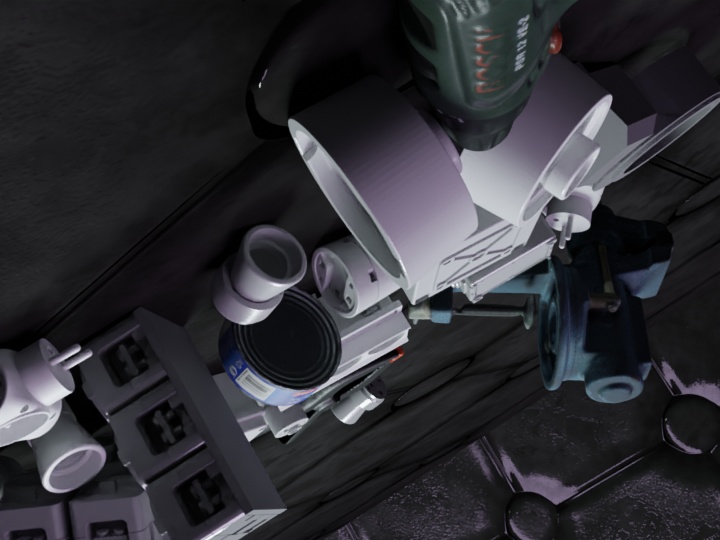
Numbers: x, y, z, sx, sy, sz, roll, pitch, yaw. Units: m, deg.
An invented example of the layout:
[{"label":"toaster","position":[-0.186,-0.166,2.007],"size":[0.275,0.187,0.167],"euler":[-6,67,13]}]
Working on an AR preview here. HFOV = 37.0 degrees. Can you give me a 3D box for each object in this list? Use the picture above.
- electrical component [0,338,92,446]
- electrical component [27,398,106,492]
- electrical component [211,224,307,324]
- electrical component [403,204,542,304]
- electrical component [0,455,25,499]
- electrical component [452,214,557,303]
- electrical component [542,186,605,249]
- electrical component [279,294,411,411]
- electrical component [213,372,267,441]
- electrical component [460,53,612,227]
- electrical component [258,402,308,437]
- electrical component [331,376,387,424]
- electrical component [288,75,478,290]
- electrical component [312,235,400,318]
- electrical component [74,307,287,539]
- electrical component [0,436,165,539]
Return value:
[{"label":"electrical component","position":[-0.196,0.067,0.635],"size":[0.079,0.044,0.077],"euler":[-30,165,-1]},{"label":"electrical component","position":[-0.203,0.109,0.716],"size":[0.044,0.065,0.044],"euler":[-27,144,-22]},{"label":"electrical component","position":[-0.066,0.004,0.683],"size":[0.045,0.045,0.055],"euler":[-17,160,-41]},{"label":"electrical component","position":[0.075,-0.033,0.809],"size":[0.109,0.056,0.108],"euler":[-28,164,-9]},{"label":"electrical component","position":[-0.269,0.153,0.774],"size":[0.043,0.043,0.062],"euler":[-30,163,-4]},{"label":"electrical component","position":[0.107,-0.020,0.899],"size":[0.096,0.061,0.061],"euler":[-30,165,-3]},{"label":"electrical component","position":[0.175,-0.057,0.893],"size":[0.043,0.079,0.077],"euler":[13,159,0]},{"label":"electrical component","position":[-0.028,0.055,0.879],"size":[0.121,0.063,0.078],"euler":[-28,164,-9]},{"label":"electrical component","position":[-0.145,0.144,0.949],"size":[0.078,0.057,0.113],"euler":[-12,156,-50]},{"label":"electrical component","position":[0.113,-0.077,0.668],"size":[0.108,0.060,0.108],"euler":[-49,166,-17]},{"label":"electrical component","position":[-0.076,0.120,0.987],"size":[0.044,0.065,0.044],"euler":[-28,164,-9]},{"label":"electrical component","position":[-0.002,0.146,1.246],"size":[0.055,0.045,0.045],"euler":[-40,162,29]},{"label":"electrical component","position":[0.018,-0.051,0.561],"size":[0.060,0.108,0.108],"euler":[-35,165,-6]},{"label":"electrical component","position":[0.000,0.000,0.778],"size":[0.047,0.055,0.055],"euler":[-26,164,-29]},{"label":"electrical component","position":[-0.121,0.110,0.711],"size":[0.062,0.150,0.089],"euler":[-33,165,2]},{"label":"electrical component","position":[-0.189,0.168,0.800],"size":[0.105,0.060,0.186],"euler":[-7,-176,3]}]
